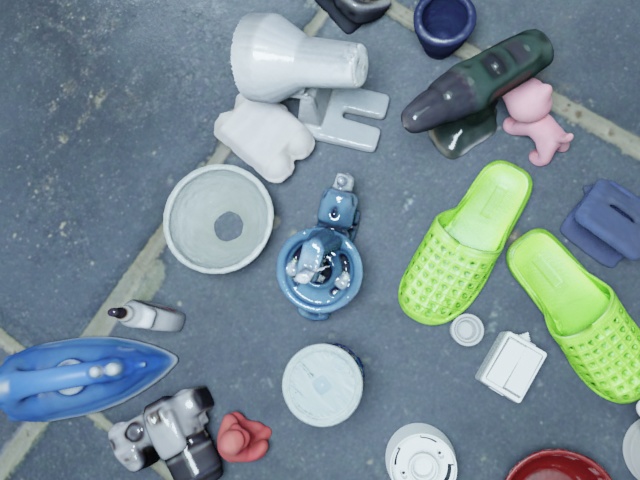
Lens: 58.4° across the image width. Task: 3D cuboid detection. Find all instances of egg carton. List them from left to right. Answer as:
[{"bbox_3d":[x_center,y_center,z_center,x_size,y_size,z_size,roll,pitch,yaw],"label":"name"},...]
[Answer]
[{"bbox_3d":[-0.086,-0.164,0.891,0.150,0.069,0.107,39,86,10],"label":"egg carton"}]

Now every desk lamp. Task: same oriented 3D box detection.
[{"bbox_3d":[-0.006,-0.227,0.820,0.203,0.213,0.118,14,82,8],"label":"desk lamp"}]

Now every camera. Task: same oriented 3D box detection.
[{"bbox_3d":[-0.210,0.296,0.812,0.143,0.101,0.137,-29,79,0],"label":"camera"}]

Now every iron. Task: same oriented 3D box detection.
[{"bbox_3d":[-0.349,0.195,0.821,0.258,0.141,0.118,-12,80,4],"label":"iron"}]

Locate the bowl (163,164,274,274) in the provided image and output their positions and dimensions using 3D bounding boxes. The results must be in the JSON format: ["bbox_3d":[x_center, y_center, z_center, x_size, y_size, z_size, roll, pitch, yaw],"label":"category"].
[{"bbox_3d":[-0.146,-0.027,0.872,0.167,0.075,0.167,-1,81,5],"label":"bowl"}]

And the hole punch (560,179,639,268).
[{"bbox_3d":[0.414,-0.030,0.811,0.108,0.091,0.101,38,86,10],"label":"hole punch"}]

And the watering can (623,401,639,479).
[{"bbox_3d":[0.456,0.274,0.705,0.172,0.194,0.101,32,85,10],"label":"watering can"}]

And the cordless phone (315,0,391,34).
[{"bbox_3d":[0.037,-0.415,0.862,0.094,0.185,0.147,-44,79,-2],"label":"cordless phone"}]

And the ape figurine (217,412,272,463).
[{"bbox_3d":[-0.116,0.283,0.809,0.076,0.092,0.078,-30,79,0],"label":"ape figurine"}]

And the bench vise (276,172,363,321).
[{"bbox_3d":[-0.005,0.003,0.779,0.121,0.220,0.207,-4,80,5],"label":"bench vise"}]

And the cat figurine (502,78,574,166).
[{"bbox_3d":[0.316,-0.181,0.831,0.067,0.118,0.127,-39,79,-2],"label":"cat figurine"}]

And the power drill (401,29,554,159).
[{"bbox_3d":[0.207,-0.189,0.797,0.229,0.208,0.075,-35,79,-1],"label":"power drill"}]

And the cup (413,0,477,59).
[{"bbox_3d":[0.179,-0.331,0.880,0.091,0.095,0.117,-32,79,0],"label":"cup"}]

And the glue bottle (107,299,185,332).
[{"bbox_3d":[-0.254,0.106,0.810,0.078,0.173,0.037,14,82,8],"label":"glue bottle"}]
